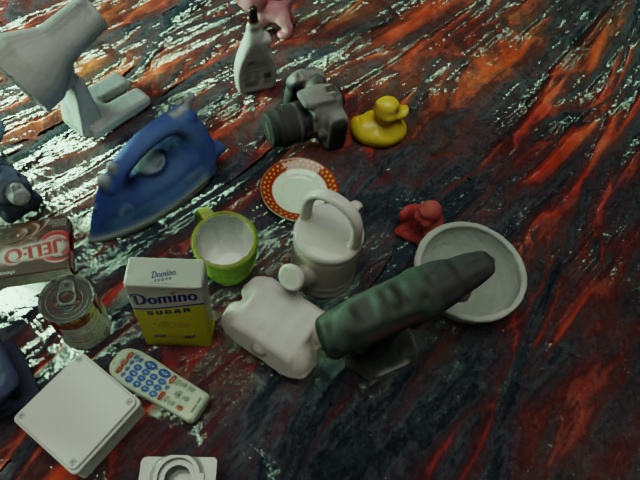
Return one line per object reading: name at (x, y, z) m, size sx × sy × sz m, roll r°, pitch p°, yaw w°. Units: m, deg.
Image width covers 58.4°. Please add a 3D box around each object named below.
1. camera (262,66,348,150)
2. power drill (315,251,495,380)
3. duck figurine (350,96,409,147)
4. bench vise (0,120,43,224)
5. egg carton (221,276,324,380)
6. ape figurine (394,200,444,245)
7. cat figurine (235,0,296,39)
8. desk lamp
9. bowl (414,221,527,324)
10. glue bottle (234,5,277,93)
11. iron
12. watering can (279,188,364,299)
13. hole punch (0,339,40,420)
camera at (-0.034, -0.226, 0.992) m, size 0.137 × 0.101 × 0.143 m, roll -20°, pitch 63°, yaw -17°
power drill at (0.101, 0.103, 0.745) m, size 0.230 × 0.208 × 0.075 m, roll -20°, pitch 63°, yaw -17°
duck figurine at (0.108, -0.216, 1.009) m, size 0.104 × 0.086 × 0.077 m, roll -3°, pitch 59°, yaw -8°
bench vise at (-0.490, -0.140, 0.823) m, size 0.207 × 0.220 × 0.121 m, roll 22°, pitch 59°, yaw 8°
egg carton at (-0.058, 0.121, 0.799) m, size 0.150 × 0.069 × 0.107 m, roll 31°, pitch 61°, yaw 12°
ape figurine at (0.165, -0.031, 0.901) m, size 0.076 × 0.092 × 0.077 m, roll -13°, pitch 61°, yaw -13°
cat figurine at (-0.110, -0.466, 1.118) m, size 0.128 × 0.118 × 0.067 m, roll 6°, pitch 59°, yaw -2°
desk lamp at (-0.397, -0.266, 0.912) m, size 0.117 × 0.213 × 0.203 m, roll 38°, pitch 63°, yaw 17°
bowl at (0.217, 0.059, 0.862) m, size 0.167 × 0.075 × 0.167 m, roll 3°, pitch 59°, yaw -4°
glue bottle at (-0.115, -0.336, 1.007) m, size 0.078 × 0.173 × 0.037 m, roll -14°, pitch 61°, yaw -13°
iron at (-0.266, -0.114, 0.876) m, size 0.118 × 0.141 × 0.259 m, roll 34°, pitch 62°, yaw 14°
watering can at (0.009, 0.004, 0.804) m, size 0.101 × 0.194 × 0.173 m, roll 14°, pitch 59°, yaw 3°
hole punch at (-0.424, 0.176, 0.716) m, size 0.101 × 0.091 × 0.108 m, roll -31°, pitch 67°, yaw -22°
